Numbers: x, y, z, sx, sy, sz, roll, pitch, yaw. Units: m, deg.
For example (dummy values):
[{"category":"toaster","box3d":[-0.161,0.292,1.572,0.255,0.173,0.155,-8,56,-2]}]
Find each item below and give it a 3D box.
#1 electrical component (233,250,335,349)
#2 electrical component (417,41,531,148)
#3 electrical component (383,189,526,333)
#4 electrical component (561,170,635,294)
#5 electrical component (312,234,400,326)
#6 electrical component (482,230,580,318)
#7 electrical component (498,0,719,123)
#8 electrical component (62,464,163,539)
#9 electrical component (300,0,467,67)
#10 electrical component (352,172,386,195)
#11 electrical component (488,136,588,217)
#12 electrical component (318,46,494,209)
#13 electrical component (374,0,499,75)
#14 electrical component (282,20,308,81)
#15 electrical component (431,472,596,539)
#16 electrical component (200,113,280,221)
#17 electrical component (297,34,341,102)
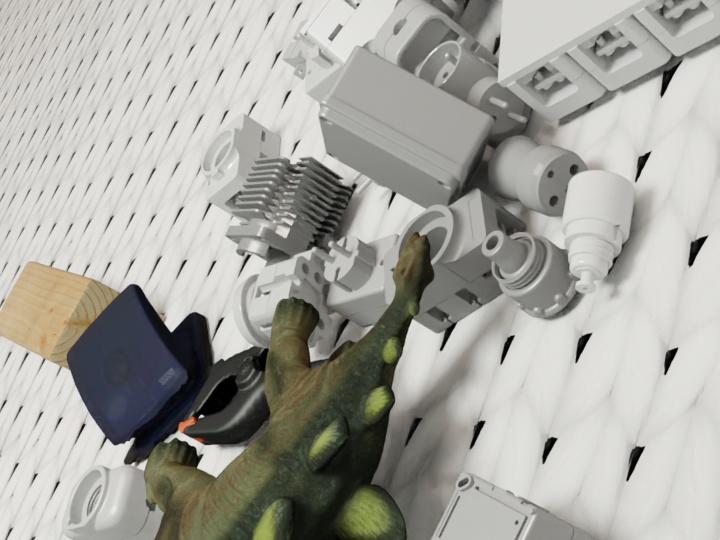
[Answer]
[{"category":"electrical component","box3d":[-0.057,0.027,0.802,0.057,0.058,0.078,-16,46,31]},{"category":"electrical component","box3d":[0.090,-0.119,0.758,0.044,0.077,0.079,-56,32,4]},{"category":"electrical component","box3d":[0.061,-0.007,0.722,0.089,0.056,0.050,-35,39,32]},{"category":"electrical component","box3d":[0.140,-0.023,0.642,0.040,0.040,0.078,-16,51,47]},{"category":"electrical component","box3d":[0.000,0.000,0.780,0.066,0.077,0.047,-17,50,47]},{"category":"electrical component","box3d":[0.101,-0.002,0.658,0.048,0.062,0.048,-34,39,34]},{"category":"electrical component","box3d":[0.170,-0.171,0.707,0.150,0.062,0.089,-26,44,41]},{"category":"electrical component","box3d":[-0.207,0.201,0.909,0.095,0.059,0.053,-24,46,42]},{"category":"electrical component","box3d":[0.050,-0.237,0.870,0.060,0.105,0.186,43,102,18]},{"category":"electrical component","box3d":[0.022,-0.093,0.859,0.079,0.043,0.077,-44,35,22]},{"category":"electrical component","box3d":[0.117,-0.061,0.703,0.045,0.045,0.055,-58,32,0]},{"category":"electrical component","box3d":[0.031,-0.094,0.751,0.056,0.109,0.108,-60,-6,-7]},{"category":"electrical component","box3d":[0.061,-0.159,0.814,0.053,0.095,0.059,-52,33,11]},{"category":"electrical component","box3d":[-0.042,-0.218,1.051,0.066,0.048,0.055,-64,25,-8]},{"category":"electrical component","box3d":[0.071,0.165,0.559,0.062,0.061,0.096,17,78,57]},{"category":"electrical component","box3d":[-0.116,-0.101,1.044,0.050,0.056,0.089,-33,40,34]},{"category":"electrical component","box3d":[-0.023,-0.198,0.979,0.083,0.076,0.047,-32,42,34]}]
